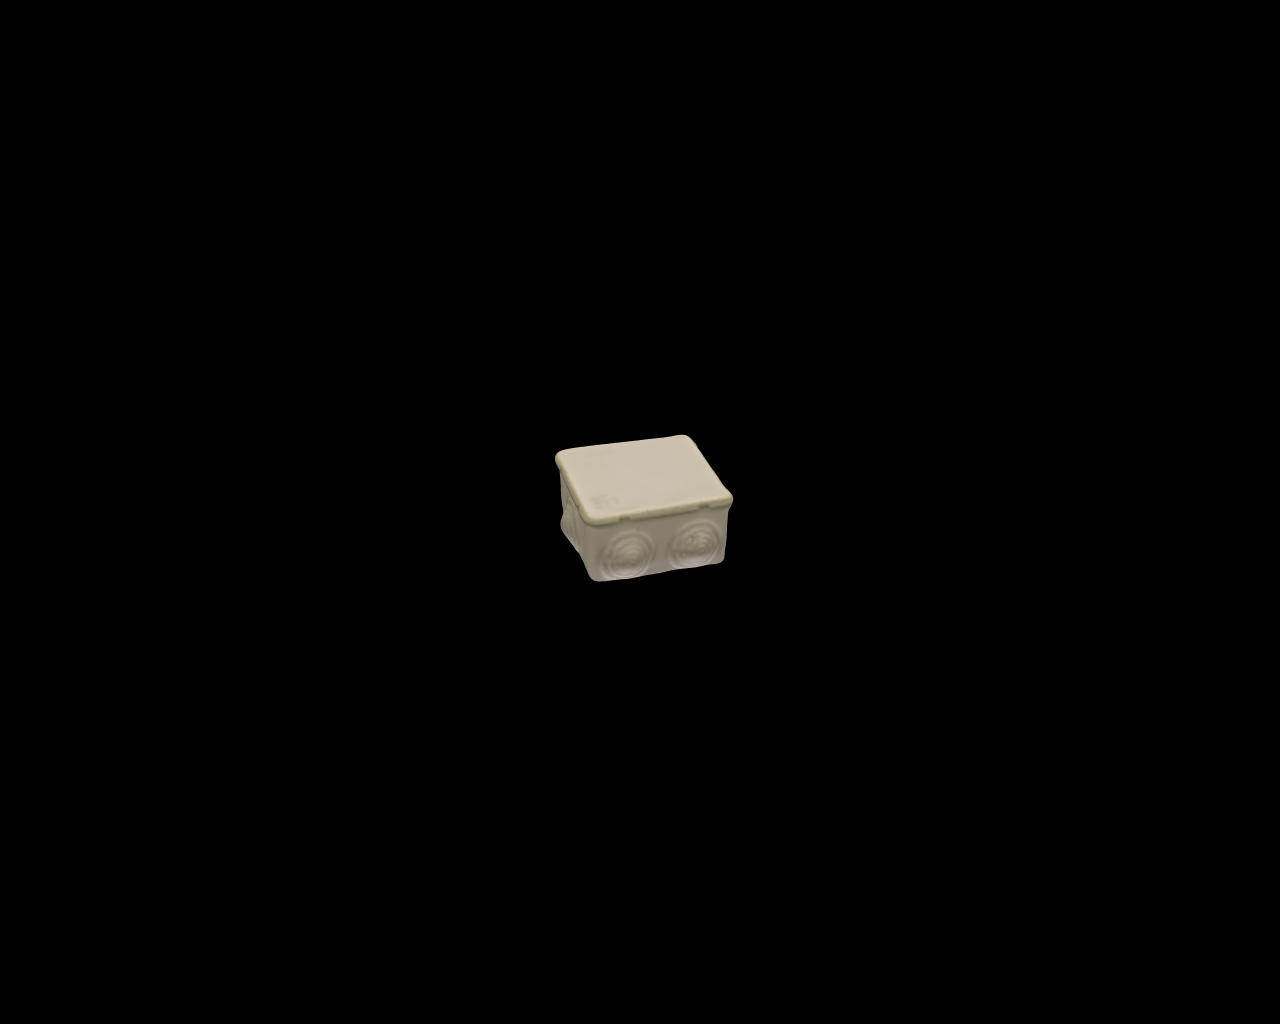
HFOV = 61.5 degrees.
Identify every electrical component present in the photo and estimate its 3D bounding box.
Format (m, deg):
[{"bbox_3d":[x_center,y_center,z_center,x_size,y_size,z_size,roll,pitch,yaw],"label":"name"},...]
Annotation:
[{"bbox_3d":[0.001,-0.003,0.650,0.100,0.048,0.100,-8,32,-14],"label":"electrical component"}]
